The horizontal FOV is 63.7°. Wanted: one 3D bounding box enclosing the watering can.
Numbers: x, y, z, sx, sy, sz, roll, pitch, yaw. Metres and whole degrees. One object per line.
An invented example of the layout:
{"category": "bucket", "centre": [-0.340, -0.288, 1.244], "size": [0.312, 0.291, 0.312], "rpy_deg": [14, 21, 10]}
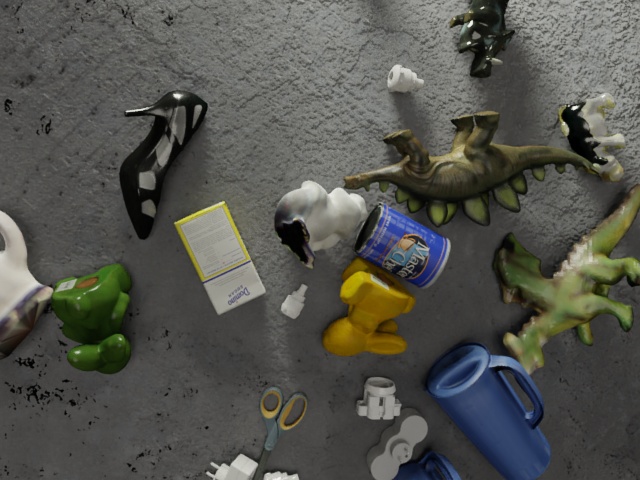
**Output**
{"category": "watering can", "centre": [-0.582, 0.116, 0.809], "size": [0.223, 0.104, 0.349], "rpy_deg": [40, 85, -8]}

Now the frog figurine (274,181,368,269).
{"category": "frog figurine", "centre": [0.003, -0.045, 0.897], "size": [0.162, 0.123, 0.135], "rpy_deg": [-42, 124, -30]}

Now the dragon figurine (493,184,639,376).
{"category": "dragon figurine", "centre": [0.453, 0.058, 0.967], "size": [0.243, 0.121, 0.414], "rpy_deg": [17, 81, 0]}
